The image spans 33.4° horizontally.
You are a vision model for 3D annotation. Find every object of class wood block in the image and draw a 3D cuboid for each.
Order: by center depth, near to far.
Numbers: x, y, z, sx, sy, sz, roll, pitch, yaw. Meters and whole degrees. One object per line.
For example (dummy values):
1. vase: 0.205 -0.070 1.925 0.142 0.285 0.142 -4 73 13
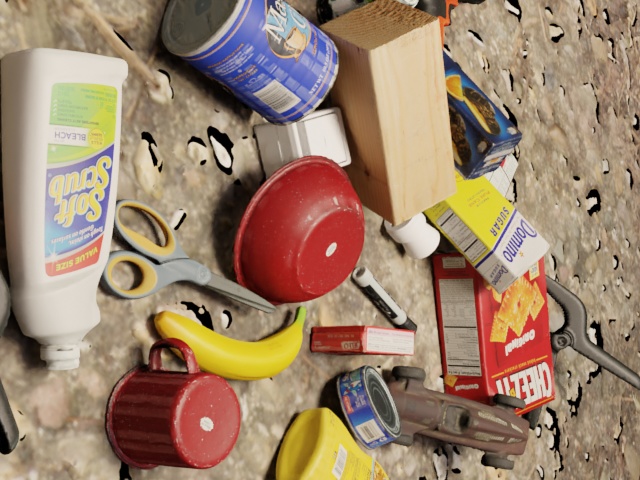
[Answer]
1. wood block: 0.073 -0.133 1.111 0.090 0.091 0.206 -29 129 -23

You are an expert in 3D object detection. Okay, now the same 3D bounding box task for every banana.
1. banana: -0.079 0.101 1.018 0.197 0.037 0.069 3 65 -51

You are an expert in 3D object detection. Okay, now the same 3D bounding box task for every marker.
1. marker: 0.076 0.072 1.210 0.121 0.020 0.020 48 53 -35

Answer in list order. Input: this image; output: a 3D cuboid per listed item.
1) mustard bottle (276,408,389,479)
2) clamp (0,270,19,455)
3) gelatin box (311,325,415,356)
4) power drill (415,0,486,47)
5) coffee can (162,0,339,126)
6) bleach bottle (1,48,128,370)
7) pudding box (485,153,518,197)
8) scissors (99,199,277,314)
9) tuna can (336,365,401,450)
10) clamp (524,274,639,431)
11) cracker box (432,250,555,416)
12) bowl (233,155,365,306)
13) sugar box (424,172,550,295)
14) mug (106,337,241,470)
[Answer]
1. mustard bottle: 0.031 0.264 1.109 0.191 0.058 0.096 51 41 -34
2. clamp: -0.277 0.076 0.785 0.120 0.039 0.171 7 76 -54
3. gelatin box: 0.046 0.108 1.130 0.089 0.073 0.030 10 79 -48
4. power drill: 0.152 -0.255 1.301 0.184 0.057 0.187 3 82 -45
5. coffee can: -0.064 -0.185 1.006 0.140 0.103 0.103 32 63 -43
6. bleach bottle: -0.205 -0.023 0.862 0.102 0.068 0.251 -1 90 -49
7. pudding box: 0.203 -0.100 1.360 0.113 0.039 0.090 49 53 -32
8. scissors: -0.124 0.043 0.968 0.201 0.016 0.096 44 58 -29
9. tuna can: 0.053 0.177 1.132 0.086 0.034 0.086 55 18 -28
10. clamp: 0.315 0.143 1.432 0.210 0.164 0.036 62 1 0
11. cracker box: 0.223 0.112 1.337 0.163 0.072 0.214 -9 94 -49
12. bowl: -0.007 0.001 1.044 0.161 0.055 0.162 -26 130 -36
13. sugar box: 0.183 -0.028 1.258 0.176 0.048 0.093 46 44 10
14. mug: -0.124 0.143 0.923 0.093 0.082 0.117 -1 87 -49
